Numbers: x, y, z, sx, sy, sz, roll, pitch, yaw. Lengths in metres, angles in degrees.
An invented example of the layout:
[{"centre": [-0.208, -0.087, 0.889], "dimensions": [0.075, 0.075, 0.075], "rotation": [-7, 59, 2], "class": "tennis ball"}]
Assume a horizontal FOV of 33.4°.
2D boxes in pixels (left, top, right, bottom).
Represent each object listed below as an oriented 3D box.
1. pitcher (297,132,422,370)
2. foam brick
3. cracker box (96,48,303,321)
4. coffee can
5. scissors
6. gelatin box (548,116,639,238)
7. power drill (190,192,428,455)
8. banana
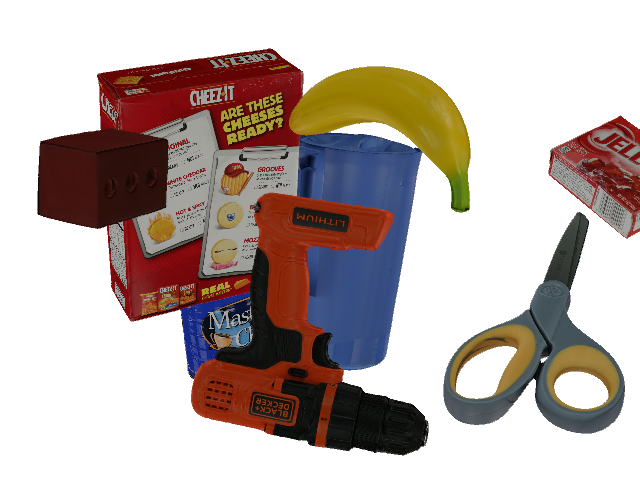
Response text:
[{"centre": [0.021, 0.009, 1.128], "dimensions": [0.149, 0.243, 0.145], "rotation": [6, 13, 2], "class": "pitcher"}, {"centre": [-0.148, -0.044, 0.733], "dimensions": [0.051, 0.053, 0.078], "rotation": [14, 19, 26], "class": "foam brick"}, {"centre": [-0.105, -0.050, 0.937], "dimensions": [0.164, 0.214, 0.072], "rotation": [-13, 34, -25], "class": "cracker box"}, {"centre": [-0.119, 0.092, 1.305], "dimensions": [0.103, 0.140, 0.103], "rotation": [-3, 24, 1], "class": "coffee can"}, {"centre": [0.139, 0.041, 0.574], "dimensions": [0.096, 0.016, 0.201], "rotation": [19, 39, 33], "class": "scissors"}, {"centre": [0.228, -0.050, 0.803], "dimensions": [0.073, 0.030, 0.089], "rotation": [-25, 50, -22], "class": "gelatin box"}, {"centre": [0.003, 0.064, 0.815], "dimensions": [0.184, 0.187, 0.057], "rotation": [10, 0, 4], "class": "power drill"}, {"centre": [0.038, -0.081, 0.701], "dimensions": [0.037, 0.070, 0.198], "rotation": [19, 9, -37], "class": "banana"}]
